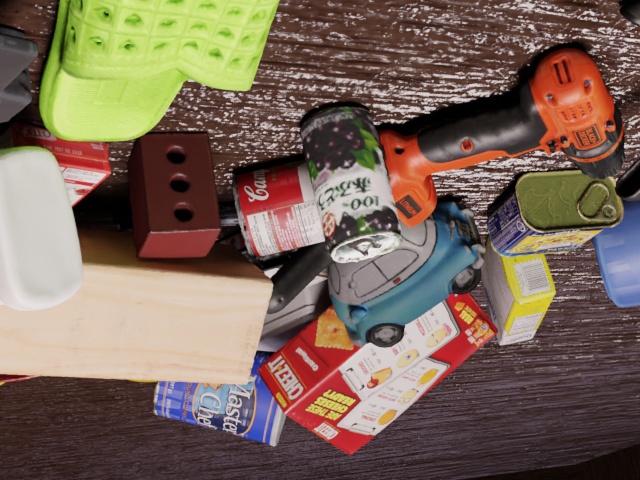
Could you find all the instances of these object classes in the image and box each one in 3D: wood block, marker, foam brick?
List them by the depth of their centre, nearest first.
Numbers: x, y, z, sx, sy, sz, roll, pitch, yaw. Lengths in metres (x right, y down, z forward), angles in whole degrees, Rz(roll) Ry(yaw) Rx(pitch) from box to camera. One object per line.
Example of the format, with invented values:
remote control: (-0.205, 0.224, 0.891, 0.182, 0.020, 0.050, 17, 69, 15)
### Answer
foam brick: (-0.106, -0.031, 0.766, 0.052, 0.078, 0.051, -3, 160, -22)
wood block: (-0.153, 0.047, 0.801, 0.205, 0.090, 0.091, 7, -164, -29)
marker: (-0.110, -0.020, 0.880, 0.121, 0.020, 0.020, -3, 159, -23)

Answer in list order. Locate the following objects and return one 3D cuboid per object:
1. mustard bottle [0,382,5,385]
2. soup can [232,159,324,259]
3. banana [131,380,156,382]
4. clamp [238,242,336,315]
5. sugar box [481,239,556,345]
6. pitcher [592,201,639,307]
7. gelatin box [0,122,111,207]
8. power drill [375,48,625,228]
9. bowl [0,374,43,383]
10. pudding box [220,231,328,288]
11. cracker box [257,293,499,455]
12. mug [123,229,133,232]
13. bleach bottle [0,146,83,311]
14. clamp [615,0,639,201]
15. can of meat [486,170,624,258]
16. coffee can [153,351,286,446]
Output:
mustard bottle: (-0.284, 0.113, 1.094, 0.191, 0.058, 0.096, -8, 175, -5)
soup can: (-0.011, -0.029, 0.836, 0.102, 0.068, 0.068, -13, 160, 4)
banana: (-0.159, 0.142, 1.272, 0.197, 0.037, 0.070, -7, 159, -11)
clamp: (-0.006, 0.001, 0.906, 0.171, 0.039, 0.120, -31, -151, -23)
sugar box: (0.203, 0.043, 1.110, 0.048, 0.093, 0.176, -13, 161, 2)
pitcher: (0.393, -0.009, 1.027, 0.243, 0.145, 0.149, -14, 118, 20)
gelatin box: (-0.200, -0.046, 0.746, 0.073, 0.030, 0.089, 8, 150, -42)
power drill: (0.139, -0.069, 0.826, 0.188, 0.057, 0.184, -20, 155, 17)
bowl: (-0.256, 0.053, 0.879, 0.162, 0.055, 0.162, -1, -155, 0)
pudding box: (-0.059, 0.027, 1.010, 0.090, 0.039, 0.113, -25, 157, 34)
cracker box: (0.063, 0.112, 1.103, 0.214, 0.072, 0.164, -40, 143, 4)
mug: (-0.128, 0.034, 0.925, 0.117, 0.081, 0.093, -27, 155, 38)
bleach bottle: (-0.275, 0.004, 0.701, 0.251, 0.102, 0.068, -7, -174, 30)
clamp: (0.300, -0.111, 0.756, 0.209, 0.036, 0.164, -12, 132, -10)
can of meat: (0.215, -0.023, 0.992, 0.102, 0.057, 0.084, -5, 162, -15)
coffee can: (-0.103, 0.162, 1.188, 0.140, 0.102, 0.103, 14, 160, 3)
